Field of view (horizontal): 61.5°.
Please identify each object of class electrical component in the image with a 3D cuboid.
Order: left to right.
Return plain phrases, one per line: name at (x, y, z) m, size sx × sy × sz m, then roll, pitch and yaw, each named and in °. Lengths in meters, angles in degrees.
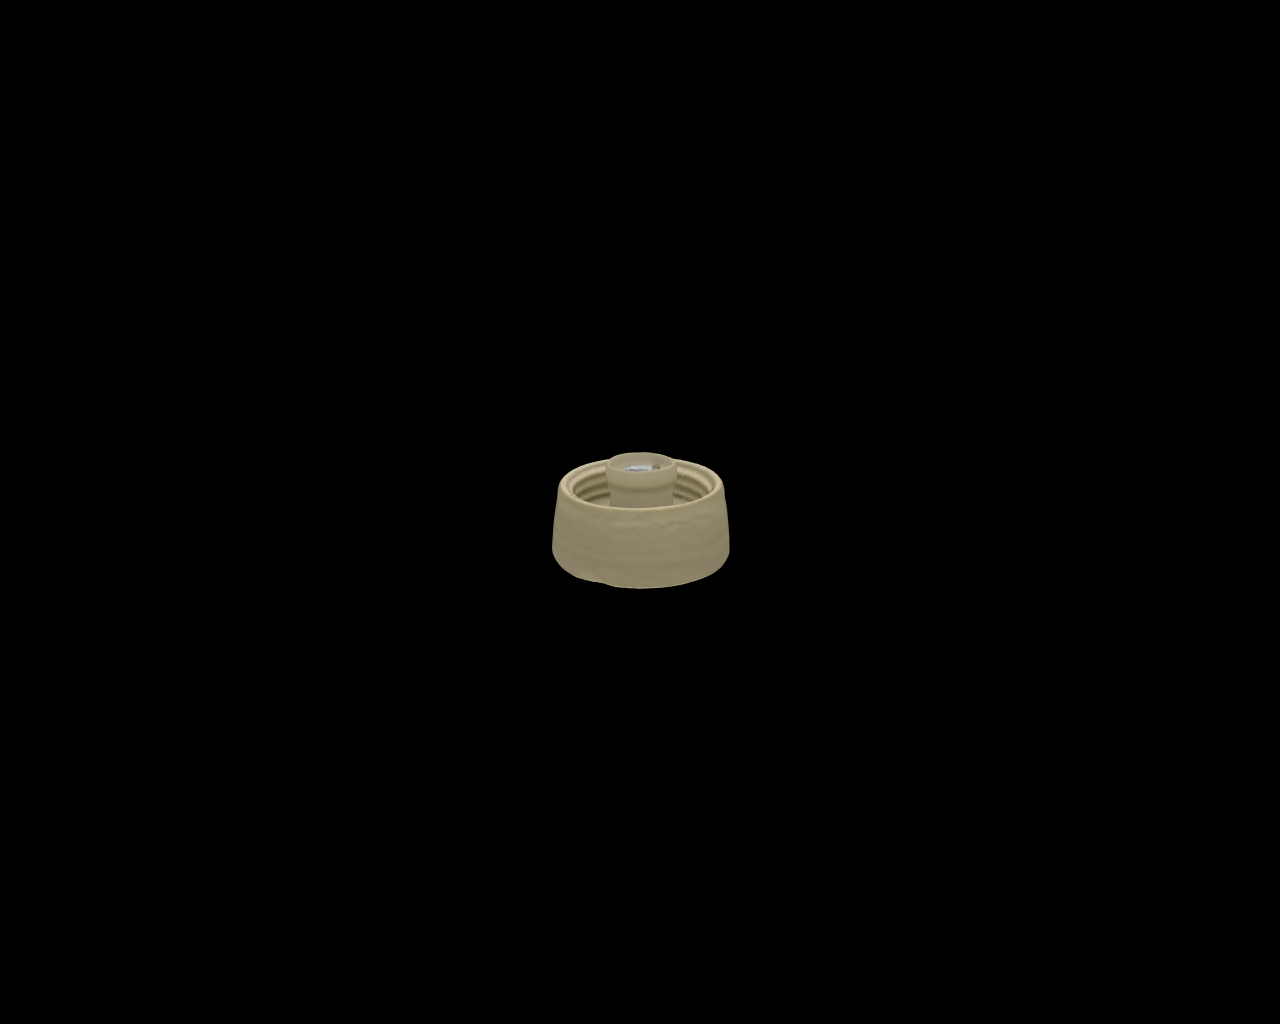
electrical component at (0.001, -0.003, 0.650) m, size 0.108 × 0.060 × 0.108 m, roll 0°, pitch 21°, yaw 0°
